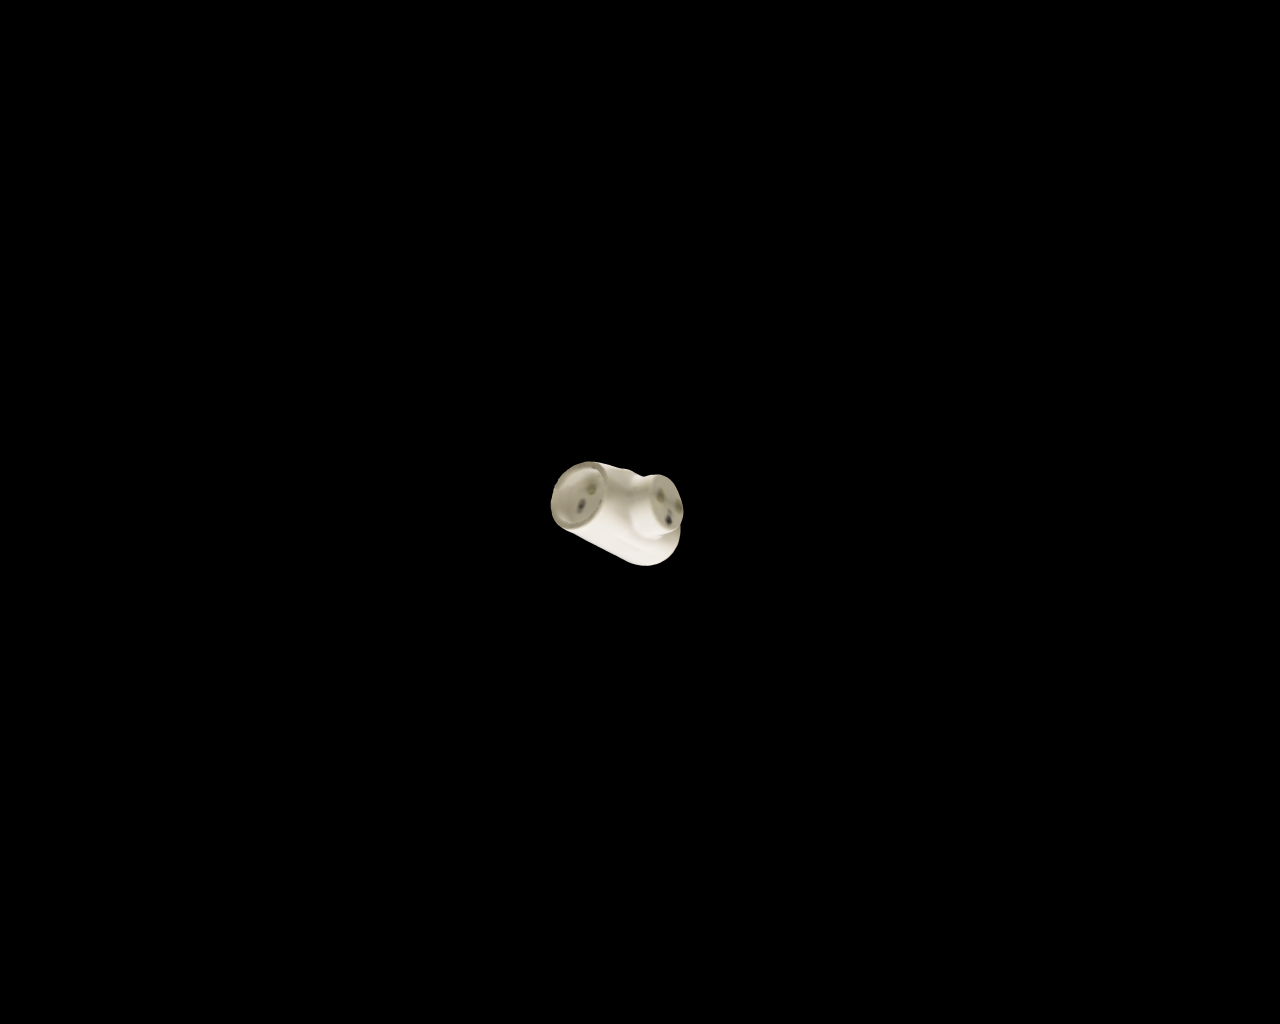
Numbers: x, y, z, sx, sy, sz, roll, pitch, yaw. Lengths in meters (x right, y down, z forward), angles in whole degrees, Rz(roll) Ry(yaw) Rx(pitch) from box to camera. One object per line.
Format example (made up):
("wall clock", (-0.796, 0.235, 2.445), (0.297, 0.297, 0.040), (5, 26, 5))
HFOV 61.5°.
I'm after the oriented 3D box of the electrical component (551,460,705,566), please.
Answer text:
("electrical component", (0.001, -0.003, 0.650), (0.079, 0.043, 0.077), (-17, -29, 32))
